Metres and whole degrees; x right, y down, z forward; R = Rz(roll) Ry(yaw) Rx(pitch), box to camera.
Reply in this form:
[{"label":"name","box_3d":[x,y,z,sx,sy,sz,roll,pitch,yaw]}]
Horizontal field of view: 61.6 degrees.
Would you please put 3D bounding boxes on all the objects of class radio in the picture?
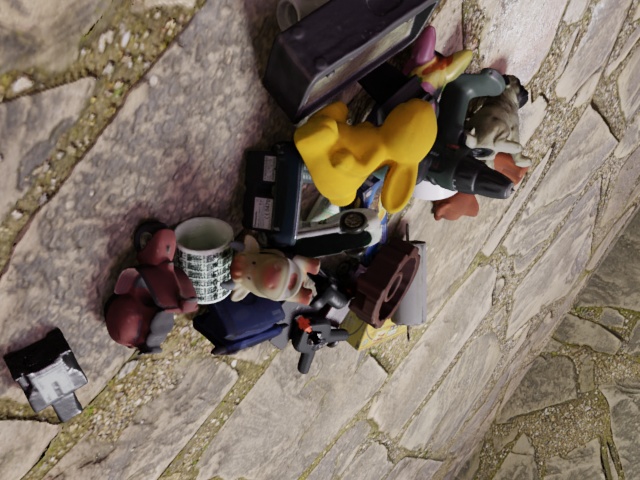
[{"label":"radio","box_3d":[0.041,-0.251,0.671,0.229,0.073,0.131,-39,180,-14]}]

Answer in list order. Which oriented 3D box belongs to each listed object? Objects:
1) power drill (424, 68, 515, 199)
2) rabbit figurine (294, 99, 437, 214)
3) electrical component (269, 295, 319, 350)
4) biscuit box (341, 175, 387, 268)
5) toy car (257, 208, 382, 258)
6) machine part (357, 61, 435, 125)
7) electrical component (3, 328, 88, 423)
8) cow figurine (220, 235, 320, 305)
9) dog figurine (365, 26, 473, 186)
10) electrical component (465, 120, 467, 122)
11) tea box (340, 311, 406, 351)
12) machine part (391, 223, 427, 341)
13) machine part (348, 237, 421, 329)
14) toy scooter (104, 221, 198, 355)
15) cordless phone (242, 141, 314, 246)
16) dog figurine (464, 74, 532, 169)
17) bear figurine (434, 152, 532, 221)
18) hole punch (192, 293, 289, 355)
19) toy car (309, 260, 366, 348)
[{"label":"power drill","box_3d":[0.241,-0.179,0.899,0.086,0.232,0.207,22,86,-54]},{"label":"rabbit figurine","box_3d":[0.072,-0.115,0.698,0.173,0.162,0.122,-21,-170,17]},{"label":"electrical component","box_3d":[-0.063,0.126,0.950,0.115,0.058,0.134,-46,144,-5]},{"label":"biscuit box","box_3d":[0.077,-0.040,0.929,0.059,0.063,0.202,-38,146,-22]},{"label":"toy car","box_3d":[-0.002,-0.003,0.857,0.202,0.056,0.073,-10,139,0]},{"label":"machine part","box_3d":[0.092,-0.215,0.759,0.084,0.139,0.039,-42,153,13]},{"label":"electrical component","box_3d":[-0.343,0.180,0.693,0.075,0.048,0.119,-32,140,-26]},{"label":"cow figurine","box_3d":[-0.069,0.043,0.735,0.127,0.195,0.085,12,88,-11]},{"label":"dog figurine","box_3d":[0.144,-0.201,0.812,0.108,0.192,0.219,25,112,-12]},{"label":"electrical component","box_3d":[0.283,-0.194,1.086,0.063,0.021,0.094,10,111,-52]},{"label":"tea box","box_3d":[0.131,0.171,1.191,0.169,0.068,0.098,-7,124,-44]},{"label":"machine part","box_3d":[0.183,0.087,1.112,0.079,0.079,0.243,-8,98,-44]},{"label":"machine part","box_3d":[0.123,0.079,0.998,0.179,0.056,0.179,-45,152,-32]},{"label":"toy scooter","box_3d":[-0.209,0.078,0.681,0.075,0.135,0.183,0,121,-50]},{"label":"cordless phone","box_3d":[-0.026,-0.070,0.795,0.184,0.089,0.146,-9,106,-61]},{"label":"dog figurine","box_3d":[0.321,-0.238,1.009,0.172,0.121,0.190,20,69,-54]},{"label":"bear figurine","box_3d":[0.330,-0.106,1.126,0.196,0.132,0.120,-57,166,-4]},{"label":"hole punch","box_3d":[-0.124,0.103,0.820,0.142,0.116,0.092,-12,120,-42]},{"label":"toy car","box_3d":[0.035,0.124,1.059,0.089,0.053,0.202,27,97,-33]}]
